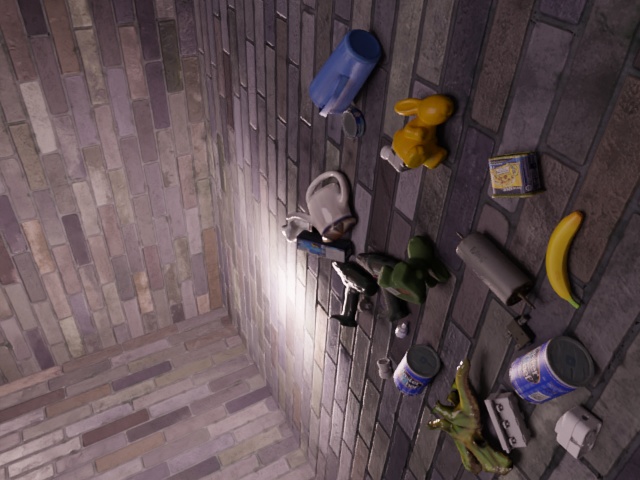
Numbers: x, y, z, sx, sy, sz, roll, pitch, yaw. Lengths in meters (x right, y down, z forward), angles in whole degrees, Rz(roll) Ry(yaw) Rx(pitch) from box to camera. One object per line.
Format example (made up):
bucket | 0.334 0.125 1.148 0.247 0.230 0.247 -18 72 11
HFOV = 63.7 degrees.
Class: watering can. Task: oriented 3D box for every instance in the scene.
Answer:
watering can | 0.005 -0.091 1.802 0.104 0.341 0.227 -7 65 -40

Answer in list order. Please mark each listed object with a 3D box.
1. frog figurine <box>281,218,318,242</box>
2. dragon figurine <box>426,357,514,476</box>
frog figurine | -0.063 -0.028 1.975 0.159 0.135 0.125 1 34 40
dragon figurine | 0.413 0.496 1.356 0.123 0.400 0.246 -30 55 -25
